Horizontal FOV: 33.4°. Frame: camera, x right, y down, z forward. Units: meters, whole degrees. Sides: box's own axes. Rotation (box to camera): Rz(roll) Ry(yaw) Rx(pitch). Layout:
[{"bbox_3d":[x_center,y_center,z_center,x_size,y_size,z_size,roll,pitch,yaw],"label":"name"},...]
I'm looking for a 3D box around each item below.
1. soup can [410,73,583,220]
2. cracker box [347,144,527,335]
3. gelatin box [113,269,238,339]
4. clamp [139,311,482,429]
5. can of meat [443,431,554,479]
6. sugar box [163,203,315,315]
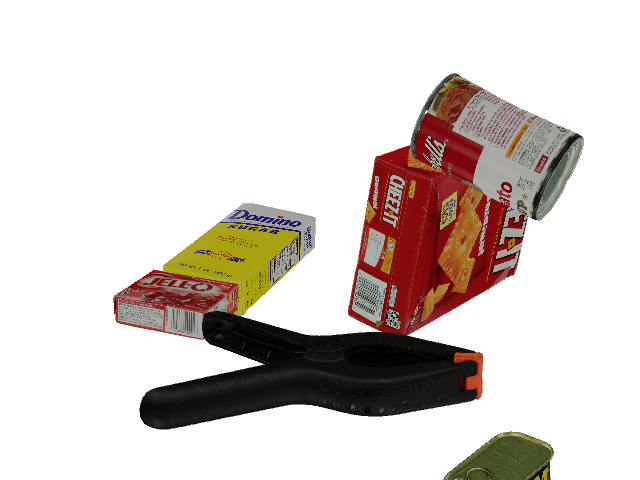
[{"bbox_3d":[0.124,-0.066,0.753,0.102,0.068,0.068,30,11,21],"label":"soup can"},{"bbox_3d":[0.126,-0.018,1.021,0.072,0.164,0.213,26,30,32],"label":"cracker box"},{"bbox_3d":[-0.128,0.055,0.949,0.089,0.030,0.073,9,20,18],"label":"gelatin box"},{"bbox_3d":[-0.001,0.081,0.701,0.210,0.036,0.164,-1,16,1],"label":"clamp"},{"bbox_3d":[0.153,0.225,0.901,0.058,0.084,0.101,15,30,42],"label":"can of meat"},{"bbox_3d":[-0.082,0.015,1.135,0.093,0.048,0.176,12,31,21],"label":"sugar box"}]
